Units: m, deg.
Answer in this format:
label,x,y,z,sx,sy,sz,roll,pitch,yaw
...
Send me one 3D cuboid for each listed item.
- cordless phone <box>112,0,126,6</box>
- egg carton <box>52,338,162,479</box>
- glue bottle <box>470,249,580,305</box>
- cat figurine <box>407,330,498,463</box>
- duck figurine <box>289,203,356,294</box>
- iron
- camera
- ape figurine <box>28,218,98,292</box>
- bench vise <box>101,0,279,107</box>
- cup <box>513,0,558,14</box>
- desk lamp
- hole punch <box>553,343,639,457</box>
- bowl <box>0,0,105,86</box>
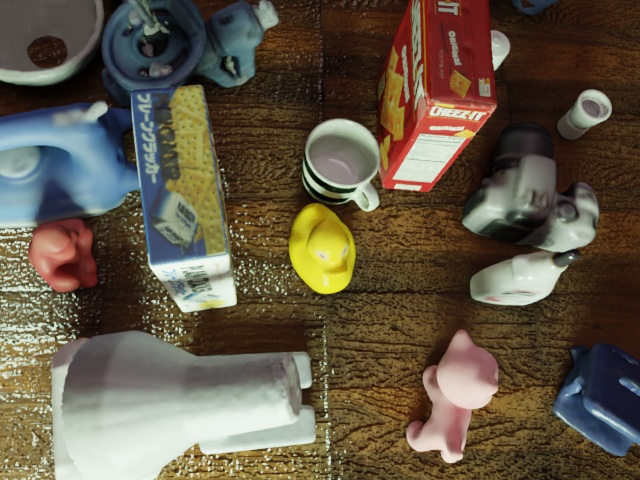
label,x,y,z,sx,sy,sz,roll,pitch,yaw
cordless phone,-0.212,-0.370,0.670,0.094,0.185,0.148,27,72,2
egg carton,-0.209,0.170,0.571,0.107,0.069,0.150,-8,75,-9
glue bottle,0.224,0.036,0.609,0.078,0.173,0.037,2,73,-6
cat figurine,0.145,0.163,0.591,0.067,0.117,0.128,17,72,-1
duck figurine,0.006,0.002,0.638,0.077,0.086,0.104,-13,75,-10
iron,-0.322,-0.085,0.595,0.258,0.141,0.118,-15,76,-11
camera,0.257,-0.069,0.682,0.143,0.101,0.137,14,72,-2
ape figurine,-0.272,0.010,0.599,0.076,0.092,0.078,25,72,1
bench vise,-0.153,-0.246,0.622,0.208,0.219,0.121,-38,81,-15
cup,0.288,-0.349,0.772,0.118,0.095,0.091,-18,76,-12
desk lamp,-0.098,0.142,0.517,0.203,0.213,0.118,-4,74,-8
hole punch,0.327,0.171,0.624,0.108,0.091,0.101,33,73,4
bowl,-0.333,-0.245,0.676,0.167,0.074,0.167,2,73,-6
